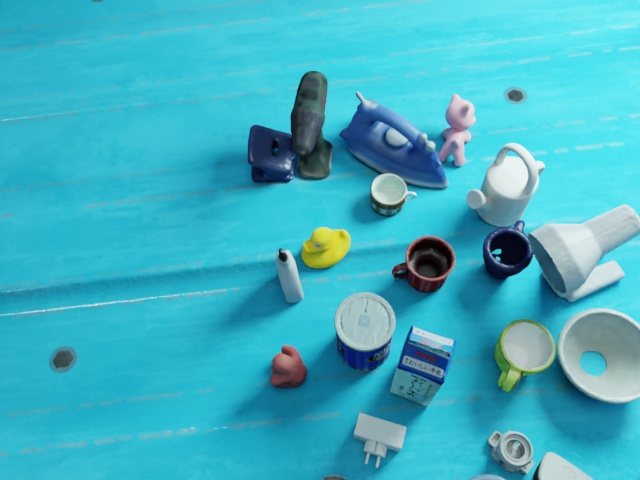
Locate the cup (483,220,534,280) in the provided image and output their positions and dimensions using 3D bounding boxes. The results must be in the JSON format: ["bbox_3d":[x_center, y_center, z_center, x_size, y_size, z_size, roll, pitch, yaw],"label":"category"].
[{"bbox_3d":[0.355,0.025,1.096,0.091,0.095,0.118,25,68,15],"label":"cup"}]

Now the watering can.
[{"bbox_3d":[0.363,-0.107,1.105,0.100,0.194,0.173,33,70,18],"label":"watering can"}]

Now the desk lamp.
[{"bbox_3d":[0.466,0.024,1.024,0.203,0.214,0.117,-23,64,-7],"label":"desk lamp"}]

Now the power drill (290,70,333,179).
[{"bbox_3d":[-0.017,-0.219,1.175,0.075,0.208,0.229,2,64,5],"label":"power drill"}]

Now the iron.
[{"bbox_3d":[0.167,-0.212,1.198,0.257,0.141,0.119,34,70,18],"label":"iron"}]

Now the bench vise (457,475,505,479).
[{"bbox_3d":[0.288,0.421,0.836,0.207,0.220,0.121,20,67,13],"label":"bench vise"}]

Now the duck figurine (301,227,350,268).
[{"bbox_3d":[0.010,0.004,1.132,0.104,0.086,0.077,-26,65,-9],"label":"duck figurine"}]

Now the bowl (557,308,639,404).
[{"bbox_3d":[0.495,0.210,1.008,0.167,0.075,0.167,-1,64,3],"label":"bowl"}]

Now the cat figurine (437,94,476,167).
[{"bbox_3d":[0.293,-0.241,1.218,0.067,0.118,0.128,12,65,10],"label":"cat figurine"}]

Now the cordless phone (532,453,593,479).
[{"bbox_3d":[0.407,0.388,0.864,0.147,0.185,0.094,33,70,18],"label":"cordless phone"}]

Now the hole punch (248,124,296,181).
[{"bbox_3d":[-0.102,-0.189,1.231,0.101,0.091,0.108,-1,64,3],"label":"hole punch"}]

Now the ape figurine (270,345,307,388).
[{"bbox_3d":[-0.062,0.226,1.024,0.076,0.092,0.078,36,71,19],"label":"ape figurine"}]

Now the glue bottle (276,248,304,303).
[{"bbox_3d":[-0.061,0.055,1.063,0.037,0.173,0.078,-15,64,-3],"label":"glue bottle"}]
